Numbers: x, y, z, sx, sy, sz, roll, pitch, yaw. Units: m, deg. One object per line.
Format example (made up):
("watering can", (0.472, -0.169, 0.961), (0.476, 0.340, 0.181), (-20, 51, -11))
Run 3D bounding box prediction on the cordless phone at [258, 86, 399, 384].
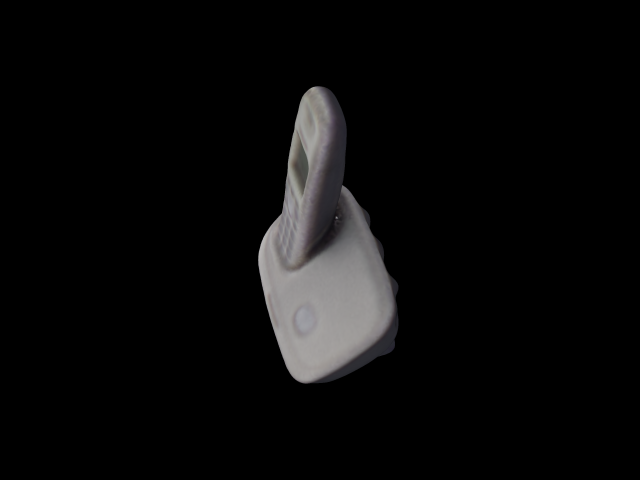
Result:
("cordless phone", (0.004, 0.001, 0.400), (0.094, 0.185, 0.147), (-15, 54, -11))
